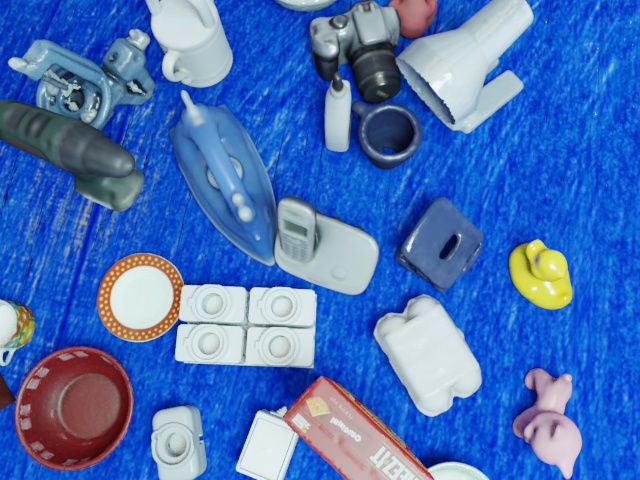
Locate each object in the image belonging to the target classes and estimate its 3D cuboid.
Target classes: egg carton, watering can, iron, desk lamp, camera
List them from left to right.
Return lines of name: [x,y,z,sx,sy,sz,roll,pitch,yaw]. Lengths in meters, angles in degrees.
watering can: [-0.197,-0.326,0.852,0.101,0.194,0.173,-4,76,1]
iron: [-0.131,-0.089,0.817,0.118,0.141,0.258,-28,77,-5]
camera: [0.064,-0.285,0.881,0.143,0.101,0.137,-13,76,-1]
egg carton: [0.148,0.155,0.784,0.107,0.069,0.150,-31,77,-6]
desk lamp: [0.206,-0.241,0.807,0.203,0.213,0.118,-39,78,-7]

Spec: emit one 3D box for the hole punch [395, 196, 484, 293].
hole punch: [0.173,0.007,0.809,0.101,0.091,0.109,35,80,10]

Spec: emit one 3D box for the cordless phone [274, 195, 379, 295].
cordless phone: [0.007,0.003,0.767,0.147,0.185,0.094,18,77,6]

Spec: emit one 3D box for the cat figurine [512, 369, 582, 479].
cat figurine: [0.300,0.231,0.735,0.067,0.118,0.128,17,77,6]

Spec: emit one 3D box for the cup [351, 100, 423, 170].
cup: [0.090,-0.150,0.849,0.117,0.095,0.092,41,81,11]

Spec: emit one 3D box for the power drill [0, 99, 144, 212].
power drill: [-0.327,-0.112,0.795,0.229,0.208,0.076,23,78,7]

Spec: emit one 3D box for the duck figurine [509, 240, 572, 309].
duck figurine: [0.316,0.045,0.798,0.077,0.086,0.104,-30,77,-5]

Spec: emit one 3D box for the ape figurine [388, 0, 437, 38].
ape figurine: [0.147,-0.371,0.905,0.077,0.092,0.076,11,76,5]

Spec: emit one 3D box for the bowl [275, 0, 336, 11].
bowl: [-0.022,-0.437,0.935,0.167,0.075,0.167,0,76,2]

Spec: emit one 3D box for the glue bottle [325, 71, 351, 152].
glue bottle: [0.026,-0.193,0.822,0.037,0.173,0.078,5,76,4]

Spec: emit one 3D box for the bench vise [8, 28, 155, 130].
bench vise: [-0.344,-0.243,0.822,0.121,0.220,0.207,22,78,7]
